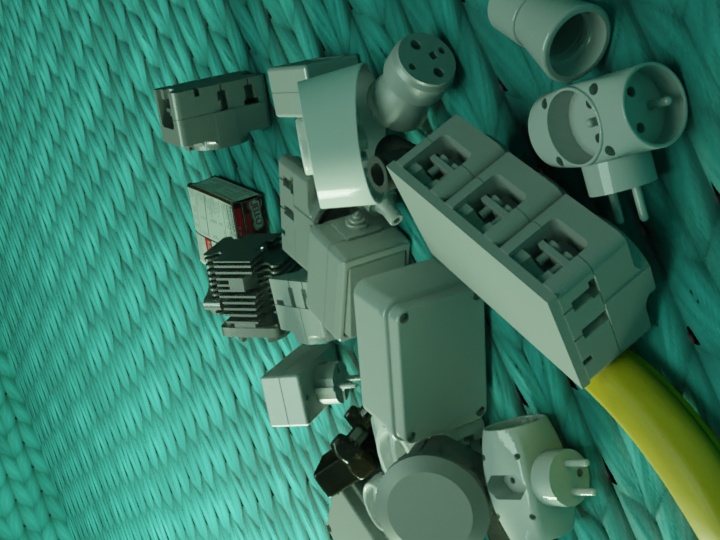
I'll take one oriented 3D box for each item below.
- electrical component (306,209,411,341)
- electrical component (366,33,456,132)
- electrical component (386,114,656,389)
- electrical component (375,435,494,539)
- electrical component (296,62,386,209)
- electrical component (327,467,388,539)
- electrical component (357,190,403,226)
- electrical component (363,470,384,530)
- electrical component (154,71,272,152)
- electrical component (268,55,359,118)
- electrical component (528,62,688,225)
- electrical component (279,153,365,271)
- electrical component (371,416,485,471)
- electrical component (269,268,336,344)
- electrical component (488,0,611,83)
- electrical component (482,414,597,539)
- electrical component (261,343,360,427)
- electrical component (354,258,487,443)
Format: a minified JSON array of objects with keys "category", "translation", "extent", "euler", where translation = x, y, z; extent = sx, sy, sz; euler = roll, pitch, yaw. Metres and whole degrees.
[{"category":"electrical component","translation":[0.000,0.000,0.832],"extent":[0.061,0.062,0.096],"euler":[45,143,41]},{"category":"electrical component","translation":[0.034,-0.124,0.713],"extent":[0.045,0.045,0.055],"euler":[64,151,15]},{"category":"electrical component","translation":[0.094,-0.016,0.622],"extent":[0.150,0.062,0.089],"euler":[45,171,42]},{"category":"electrical component","translation":[0.055,0.159,0.753],"extent":[0.080,0.051,0.080],"euler":[5,105,18]},{"category":"electrical component","translation":[-0.010,-0.092,0.752],"extent":[0.099,0.064,0.099],"euler":[169,90,-90]},{"category":"electrical component","translation":[0.024,0.232,0.931],"extent":[0.113,0.057,0.078],"euler":[51,146,35]},{"category":"electrical component","translation":[0.011,-0.058,0.807],"extent":[0.061,0.035,0.035],"euler":[53,147,27]},{"category":"electrical component","translation":[0.036,0.184,0.881],"extent":[0.048,0.055,0.066],"euler":[-15,92,63]},{"category":"electrical component","translation":[-0.130,-0.140,0.959],"extent":[0.050,0.089,0.055],"euler":[23,126,56]},{"category":"electrical component","translation":[-0.031,-0.123,0.831],"extent":[0.066,0.047,0.076],"euler":[14,118,59]},{"category":"electrical component","translation":[0.133,-0.062,0.566],"extent":[0.077,0.044,0.079],"euler":[-6,102,62]},{"category":"electrical component","translation":[-0.030,-0.047,0.871],"extent":[0.056,0.050,0.089],"euler":[39,138,47]},{"category":"electrical component","translation":[0.050,0.136,0.826],"extent":[0.089,0.056,0.050],"euler":[7,112,61]},{"category":"electrical component","translation":[-0.034,0.029,0.925],"extent":[0.089,0.050,0.055],"euler":[4,109,61]},{"category":"electrical component","translation":[0.100,-0.136,0.589],"extent":[0.065,0.044,0.044],"euler":[50,146,45]},{"category":"electrical component","translation":[0.123,0.136,0.705],"extent":[0.079,0.043,0.077],"euler":[-16,88,54]},{"category":"electrical component","translation":[-0.033,0.100,0.951],"extent":[0.076,0.083,0.047],"euler":[-5,104,23]},{"category":"electrical component","translation":[0.045,0.058,0.766],"extent":[0.057,0.078,0.113],"euler":[34,135,54]}]
